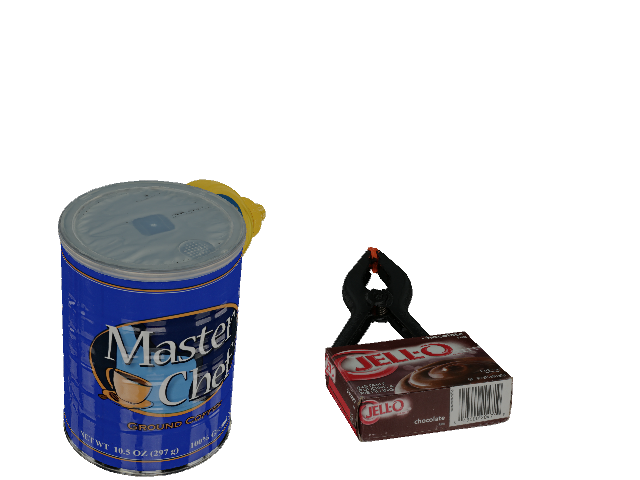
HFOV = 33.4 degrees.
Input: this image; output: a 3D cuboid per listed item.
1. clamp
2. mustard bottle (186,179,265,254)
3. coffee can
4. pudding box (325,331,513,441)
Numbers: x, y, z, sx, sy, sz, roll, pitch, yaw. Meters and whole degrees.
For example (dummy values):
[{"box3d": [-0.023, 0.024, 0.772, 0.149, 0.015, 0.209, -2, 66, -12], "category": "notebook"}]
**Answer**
[{"box3d": [0.075, 0.078, 1.187, 0.120, 0.171, 0.039, 7, -42, 1], "category": "clamp"}, {"box3d": [-0.115, -0.003, 0.957, 0.058, 0.096, 0.191, 13, 22, 33], "category": "mustard bottle"}, {"box3d": [-0.099, 0.050, 0.621, 0.102, 0.140, 0.103, 5, 30, -3], "category": "coffee can"}, {"box3d": [0.067, 0.101, 0.758, 0.113, 0.039, 0.090, -4, 18, -14], "category": "pudding box"}]
